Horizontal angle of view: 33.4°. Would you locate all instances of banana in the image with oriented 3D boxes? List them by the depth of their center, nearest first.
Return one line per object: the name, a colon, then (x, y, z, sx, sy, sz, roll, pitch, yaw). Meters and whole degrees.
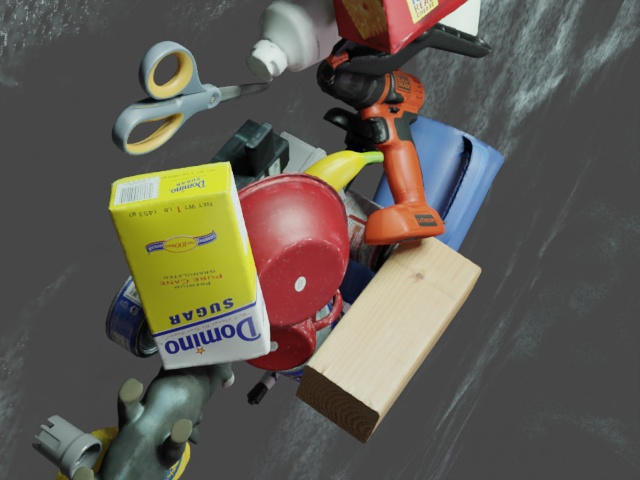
banana: (-0.018, -0.010, 0.981, 0.069, 0.037, 0.198, 30, 103, -30)

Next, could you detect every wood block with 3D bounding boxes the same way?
wood block: (0.073, 0.097, 1.122, 0.205, 0.091, 0.090, -50, 168, -29)

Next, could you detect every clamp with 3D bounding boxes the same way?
clamp: (0.093, -0.203, 1.006, 0.209, 0.036, 0.164, -30, 144, -15)
clamp: (0.043, -0.101, 1.167, 0.171, 0.039, 0.120, -29, 141, -54)

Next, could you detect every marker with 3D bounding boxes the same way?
marker: (-0.052, 0.161, 1.348, 0.121, 0.020, 0.020, -50, 159, -27)

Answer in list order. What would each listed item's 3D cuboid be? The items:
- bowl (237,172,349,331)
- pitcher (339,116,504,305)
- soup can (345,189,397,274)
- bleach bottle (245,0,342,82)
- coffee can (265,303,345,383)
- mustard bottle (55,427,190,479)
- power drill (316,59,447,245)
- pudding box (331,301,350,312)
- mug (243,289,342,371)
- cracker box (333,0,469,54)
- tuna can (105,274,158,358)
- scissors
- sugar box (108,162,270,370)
bowl: (-0.032, 0.024, 0.932, 0.161, 0.055, 0.162, -19, 131, -23)
pitcher: (0.119, -0.019, 1.284, 0.243, 0.145, 0.149, -66, 153, -4)
soup can: (0.038, -0.015, 1.185, 0.068, 0.102, 0.068, -50, 159, -28)
bleach bottle: (0.025, -0.233, 0.898, 0.250, 0.068, 0.102, -50, 155, -20)
coffee can: (-0.023, 0.107, 1.213, 0.103, 0.103, 0.140, -58, 161, -4)
mustard bottle: (-0.180, 0.220, 1.047, 0.096, 0.058, 0.191, -65, 161, 9)
power drill: (0.064, -0.091, 1.071, 0.184, 0.057, 0.187, 0, 80, -58)
pudding box: (0.019, 0.066, 1.360, 0.113, 0.039, 0.090, -44, 155, -43)
mug: (-0.033, 0.076, 1.083, 0.081, 0.117, 0.093, -91, 163, -45)
cracker box: (0.074, -0.276, 0.814, 0.164, 0.072, 0.214, -38, 136, -27)
tuna can: (-0.146, 0.060, 0.933, 0.086, 0.034, 0.086, -50, 159, -27)
scissors: (-0.089, -0.126, 0.831, 0.201, 0.016, 0.096, -39, 152, -47)
sugar box: (-0.099, 0.026, 0.843, 0.048, 0.093, 0.176, -93, 173, -52)
